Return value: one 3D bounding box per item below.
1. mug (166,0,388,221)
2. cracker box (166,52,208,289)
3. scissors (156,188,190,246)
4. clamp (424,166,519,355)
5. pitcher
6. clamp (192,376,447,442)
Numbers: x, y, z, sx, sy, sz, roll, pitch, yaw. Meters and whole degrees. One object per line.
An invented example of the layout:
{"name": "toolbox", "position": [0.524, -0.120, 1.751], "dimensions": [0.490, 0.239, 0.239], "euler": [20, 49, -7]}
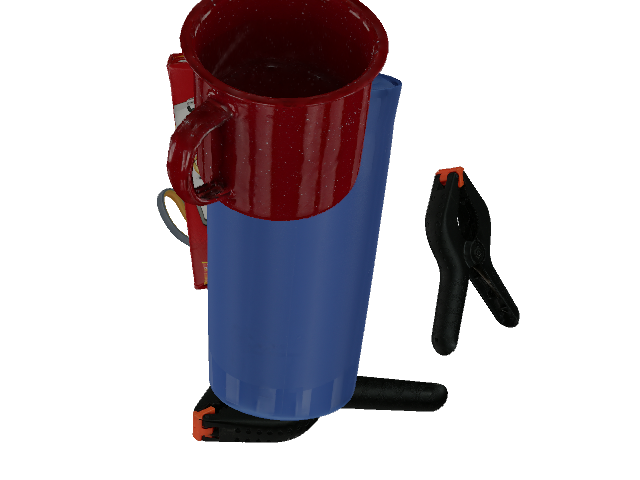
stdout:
{"name": "mug", "position": [-0.026, -0.057, 0.497], "dimensions": [0.093, 0.081, 0.117], "euler": [31, 53, 22]}
{"name": "cracker box", "position": [-0.048, -0.071, 0.987], "dimensions": [0.164, 0.214, 0.072], "euler": [-6, 20, -5]}
{"name": "scissors", "position": [-0.114, 0.015, 1.242], "dimensions": [0.016, 0.201, 0.096], "euler": [-27, 16, 41]}
{"name": "clamp", "position": [0.128, 0.021, 0.991], "dimensions": [0.039, 0.171, 0.120], "euler": [-11, 11, 40]}
{"name": "pitcher", "position": [-0.017, -0.006, 0.761], "dimensions": [0.148, 0.243, 0.145], "euler": [-8, 21, -35]}
{"name": "clamp", "position": [-0.008, 0.123, 0.899], "dimensions": [0.209, 0.036, 0.165], "euler": [-25, 45, -34]}
